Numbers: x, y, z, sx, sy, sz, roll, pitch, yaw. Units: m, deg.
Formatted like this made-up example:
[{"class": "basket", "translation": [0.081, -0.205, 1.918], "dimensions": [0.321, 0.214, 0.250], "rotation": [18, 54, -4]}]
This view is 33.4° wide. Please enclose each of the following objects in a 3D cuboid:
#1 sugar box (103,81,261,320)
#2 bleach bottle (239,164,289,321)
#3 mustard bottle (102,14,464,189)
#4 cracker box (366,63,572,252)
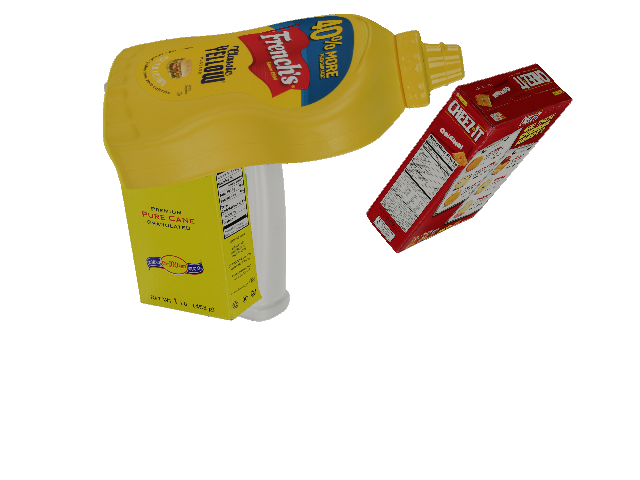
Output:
[{"class": "sugar box", "translation": [-0.100, -0.034, 0.781], "dimensions": [0.093, 0.176, 0.048], "rotation": [7, 27, 32]}, {"class": "bleach bottle", "translation": [-0.075, -0.050, 1.076], "dimensions": [0.103, 0.251, 0.068], "rotation": [17, 25, 26]}, {"class": "mustard bottle", "translation": [-0.018, -0.082, 0.582], "dimensions": [0.192, 0.058, 0.096], "rotation": [-8, 43, 8]}, {"class": "cracker box", "translation": [0.166, -0.095, 1.224], "dimensions": [0.163, 0.072, 0.214], "rotation": [-23, -24, -44]}]
